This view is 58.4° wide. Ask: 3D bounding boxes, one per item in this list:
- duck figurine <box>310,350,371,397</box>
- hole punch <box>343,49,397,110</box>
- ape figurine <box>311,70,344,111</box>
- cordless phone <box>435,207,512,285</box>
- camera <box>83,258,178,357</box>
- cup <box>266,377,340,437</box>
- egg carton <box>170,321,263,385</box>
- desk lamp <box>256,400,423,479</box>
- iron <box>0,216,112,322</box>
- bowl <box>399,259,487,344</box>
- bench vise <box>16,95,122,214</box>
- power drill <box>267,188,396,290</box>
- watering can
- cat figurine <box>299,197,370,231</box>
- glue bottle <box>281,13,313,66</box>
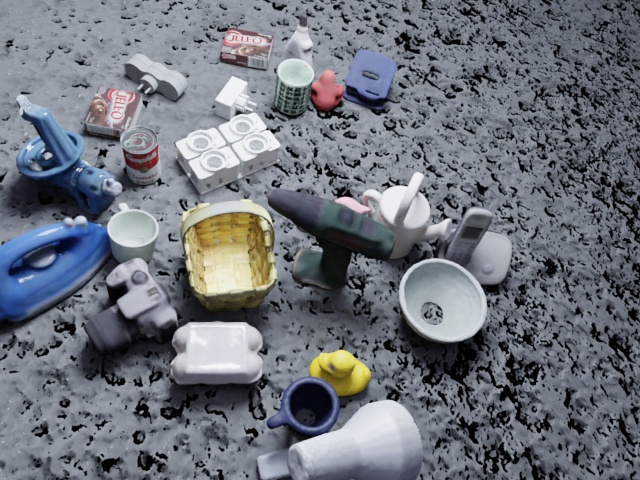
[{"bbox_3d":[0.038,0.217,0.967,0.104,0.086,0.077,14,58,-2],"label":"duck figurine"},{"bbox_3d":[0.118,-0.374,1.335,0.108,0.091,0.101,20,58,2],"label":"hole punch"},{"bbox_3d":[0.016,-0.346,1.298,0.078,0.092,0.076,17,58,0],"label":"ape figurine"},{"bbox_3d":[0.308,0.007,1.087,0.147,0.185,0.094,4,59,-8],"label":"cordless phone"},{"bbox_3d":[-0.323,0.116,0.949,0.137,0.101,0.143,-30,69,-25],"label":"camera"},{"bbox_3d":[-0.032,0.280,0.910,0.118,0.095,0.091,-19,65,-21],"label":"cup"},{"bbox_3d":[-0.170,0.190,0.953,0.150,0.069,0.107,1,59,-10],"label":"egg carton"},{"bbox_3d":[0.023,0.322,0.825,0.203,0.213,0.118,-11,62,-17],"label":"desk lamp"},{"bbox_3d":[-0.459,0.022,0.955,0.259,0.141,0.118,-35,71,-27],"label":"iron"},{"bbox_3d":[0.218,0.124,1.064,0.167,0.075,0.167,5,59,-8],"label":"bowl"},{"bbox_3d":[-0.446,-0.158,1.020,0.207,0.220,0.121,12,58,-3],"label":"bench vise"},{"bbox_3d":[0.009,0.004,1.017,0.229,0.208,0.075,15,58,-2],"label":"power drill"},{"bbox_3d":[0.165,-0.052,1.089,0.173,0.194,0.101,10,58,-5],"label":"watering can"},{"bbox_3d":[0.026,-0.053,1.108,0.127,0.118,0.067,23,58,4],"label":"cat figurine"},{"bbox_3d":[-0.045,-0.436,1.292,0.078,0.173,0.037,42,61,15],"label":"glue bottle"}]
